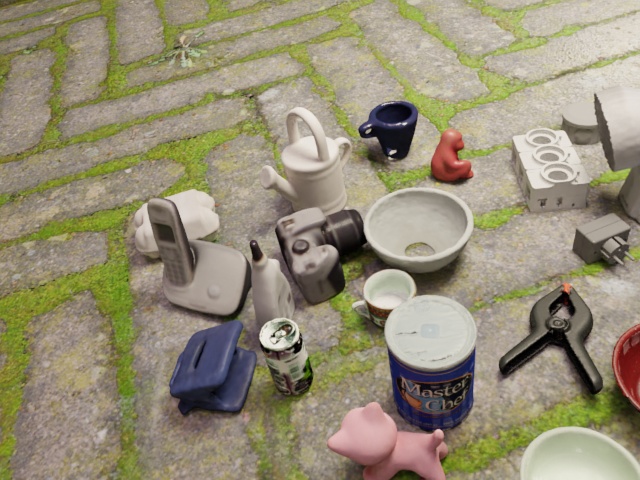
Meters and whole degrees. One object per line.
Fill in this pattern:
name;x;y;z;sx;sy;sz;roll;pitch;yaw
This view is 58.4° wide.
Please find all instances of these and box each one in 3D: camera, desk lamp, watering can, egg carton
camera;0.008;0.003;0.897;0.137;0.101;0.143;-21;44;-9
desk lamp;0.504;-0.135;0.849;0.203;0.214;0.118;-2;44;11
watering can;-0.020;-0.131;0.976;0.100;0.194;0.173;17;50;28
egg carton;-0.253;-0.028;1.010;0.150;0.069;0.107;-18;43;-7

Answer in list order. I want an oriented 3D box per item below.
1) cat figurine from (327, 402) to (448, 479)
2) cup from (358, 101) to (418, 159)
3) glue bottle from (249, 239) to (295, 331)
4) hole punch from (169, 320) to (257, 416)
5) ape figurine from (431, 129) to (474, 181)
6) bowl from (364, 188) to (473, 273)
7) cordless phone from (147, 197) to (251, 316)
cat figurine;0.077;0.224;0.638;0.127;0.118;0.067;0;44;12
cup;0.130;-0.198;1.085;0.118;0.095;0.091;-23;44;-11
glue bottle;-0.072;0.063;0.799;0.037;0.173;0.078;3;45;16
hole punch;-0.148;0.168;0.766;0.101;0.091;0.108;0;44;13
ape figurine;0.234;-0.155;1.019;0.076;0.092;0.078;-5;43;8
bowl;0.153;-0.004;0.891;0.167;0.075;0.167;-6;43;6
cordless phone;-0.184;0.022;0.858;0.147;0.185;0.094;8;47;20
